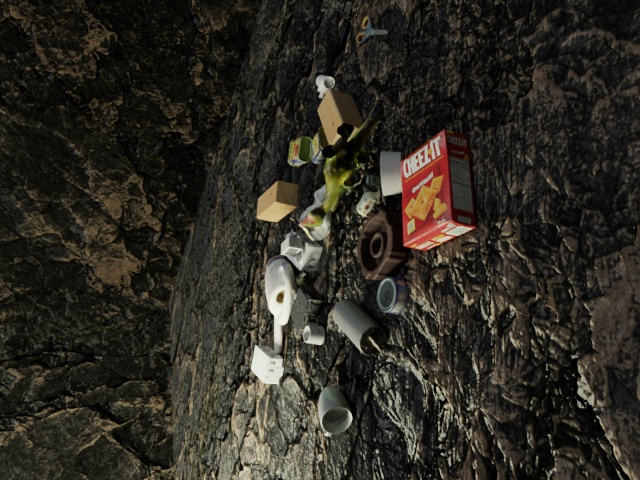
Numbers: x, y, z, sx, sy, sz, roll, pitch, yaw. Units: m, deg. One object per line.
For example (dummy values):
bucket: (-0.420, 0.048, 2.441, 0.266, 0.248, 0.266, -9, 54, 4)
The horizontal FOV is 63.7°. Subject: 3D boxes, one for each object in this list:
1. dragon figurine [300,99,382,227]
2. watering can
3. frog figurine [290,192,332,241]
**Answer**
dragon figurine: (0.067, -0.195, 1.448, 0.418, 0.122, 0.238, -55, -7, -30)
watering can: (-0.137, 0.204, 1.760, 0.229, 0.104, 0.340, -105, 23, -52)
frog figurine: (0.005, -0.081, 1.615, 0.160, 0.121, 0.138, -43, 15, -7)
